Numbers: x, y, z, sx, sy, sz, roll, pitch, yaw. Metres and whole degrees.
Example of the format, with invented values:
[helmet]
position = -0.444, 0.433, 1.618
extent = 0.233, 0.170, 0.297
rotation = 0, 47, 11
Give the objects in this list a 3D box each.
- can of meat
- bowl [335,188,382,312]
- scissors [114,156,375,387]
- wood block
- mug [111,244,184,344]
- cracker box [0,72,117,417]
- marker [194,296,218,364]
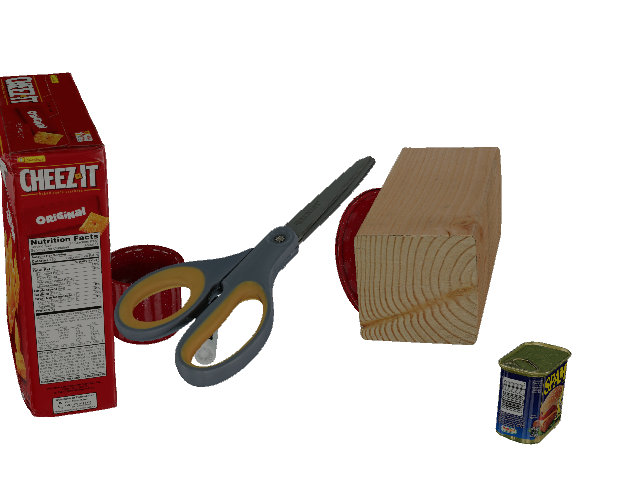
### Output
[can of meat]
position = 0.233, 0.167, 1.174
extent = 0.058, 0.084, 0.101
rotation = 11, 16, 30
[bowl]
position = 0.093, 0.016, 1.218
extent = 0.161, 0.162, 0.055
rotation = 0, -6, -43
[scissors]
position = -0.043, 0.005, 0.607
extent = 0.096, 0.016, 0.201
rotation = 9, 42, 18
[wood block]
position = 0.095, -0.003, 0.875
extent = 0.091, 0.090, 0.206
rotation = 1, 23, 14
[mug]
position = -0.204, 0.057, 1.189
extent = 0.117, 0.081, 0.093
rotation = 25, 36, 38
[cracker box]
position = -0.205, 0.000, 0.808
extent = 0.072, 0.214, 0.164
rotation = -7, 28, -19
[marker]
position = -0.103, 0.079, 0.981
extent = 0.020, 0.020, 0.121
rotation = 0, 20, -3
